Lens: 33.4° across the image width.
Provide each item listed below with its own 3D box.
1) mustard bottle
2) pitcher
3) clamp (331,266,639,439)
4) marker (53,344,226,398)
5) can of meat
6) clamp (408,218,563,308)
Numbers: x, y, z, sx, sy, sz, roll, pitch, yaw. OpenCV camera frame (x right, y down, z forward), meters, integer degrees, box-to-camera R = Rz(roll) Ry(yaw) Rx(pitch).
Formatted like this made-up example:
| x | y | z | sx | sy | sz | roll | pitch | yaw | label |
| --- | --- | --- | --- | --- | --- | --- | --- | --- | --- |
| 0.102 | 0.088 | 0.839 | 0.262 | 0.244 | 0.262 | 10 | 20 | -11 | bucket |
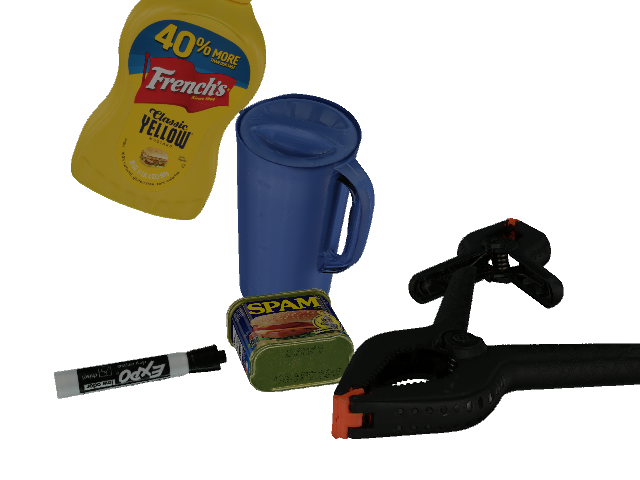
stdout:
| x | y | z | sx | sy | sz | roll | pitch | yaw | label |
| --- | --- | --- | --- | --- | --- | --- | --- | --- | --- |
| -0.090 | -0.111 | 0.708 | 0.096 | 0.192 | 0.058 | 21 | 24 | -16 | mustard bottle |
| -0.025 | -0.026 | 1.185 | 0.145 | 0.243 | 0.149 | 2 | 41 | -5 | pitcher |
| 0.083 | 0.071 | 0.671 | 0.209 | 0.036 | 0.165 | -14 | 27 | -31 | clamp |
| -0.126 | 0.092 | 0.757 | 0.121 | 0.020 | 0.020 | -9 | 2 | -14 | marker |
| -0.027 | 0.092 | 0.975 | 0.102 | 0.057 | 0.084 | -6 | 28 | -16 | can of meat |
| 0.158 | 0.019 | 0.889 | 0.120 | 0.039 | 0.171 | 10 | 24 | 25 | clamp |
